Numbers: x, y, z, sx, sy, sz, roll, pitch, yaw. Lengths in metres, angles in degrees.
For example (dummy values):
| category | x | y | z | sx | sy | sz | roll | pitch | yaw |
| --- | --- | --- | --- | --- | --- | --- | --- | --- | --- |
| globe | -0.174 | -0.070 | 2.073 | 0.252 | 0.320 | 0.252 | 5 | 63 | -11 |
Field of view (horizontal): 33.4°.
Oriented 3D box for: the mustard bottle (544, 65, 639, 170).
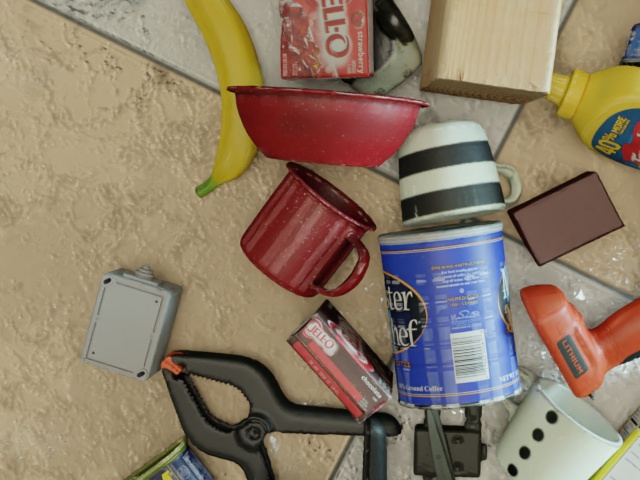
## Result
| category | x | y | z | sx | sy | sz | roll | pitch | yaw |
| --- | --- | --- | --- | --- | --- | --- | --- | --- | --- |
| mustard bottle | 0.267 | -0.091 | 0.853 | 0.191 | 0.096 | 0.058 | 23 | 67 | 6 |

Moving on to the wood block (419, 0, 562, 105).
| category | x | y | z | sx | sy | sz | roll | pitch | yaw |
| --- | --- | --- | --- | --- | --- | --- | --- | --- | --- |
| wood block | 0.142 | -0.219 | 0.847 | 0.090 | 0.090 | 0.206 | 8 | 91 | -4 |

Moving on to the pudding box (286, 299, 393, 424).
| category | x | y | z | sx | sy | sz | roll | pitch | yaw |
| --- | --- | --- | --- | --- | --- | --- | --- | --- | --- |
| pudding box | 0.019 | 0.098 | 0.884 | 0.039 | 0.113 | 0.090 | -41 | 89 | 3 |

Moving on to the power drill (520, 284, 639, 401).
| category | x | y | z | sx | sy | sz | roll | pitch | yaw |
| --- | --- | --- | --- | --- | --- | --- | --- | --- | --- |
| power drill | 0.260 | 0.035 | 0.851 | 0.188 | 0.057 | 0.184 | -26 | 118 | 12 |

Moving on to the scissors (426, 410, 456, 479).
| category | x | y | z | sx | sy | sz | roll | pitch | yaw |
| --- | --- | --- | --- | --- | --- | --- | --- | --- | --- |
| scissors | 0.132 | 0.233 | 0.913 | 0.096 | 0.016 | 0.202 | 2 | 105 | 0 |

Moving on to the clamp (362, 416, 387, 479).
| category | x | y | z | sx | sy | sz | roll | pitch | yaw |
| --- | --- | --- | --- | --- | --- | --- | --- | --- | --- |
| clamp | 0.026 | 0.244 | 0.912 | 0.120 | 0.039 | 0.171 | -22 | 103 | 4 |

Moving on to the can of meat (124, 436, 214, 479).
| category | x | y | z | sx | sy | sz | roll | pitch | yaw |
| --- | --- | --- | --- | --- | --- | --- | --- | --- | --- |
| can of meat | -0.135 | 0.238 | 0.941 | 0.102 | 0.057 | 0.084 | -36 | 92 | 8 |

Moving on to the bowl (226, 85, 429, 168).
| category | x | y | z | sx | sy | sz | roll | pitch | yaw |
| --- | --- | --- | --- | --- | --- | --- | --- | --- | --- |
| bowl | 0.004 | -0.089 | 0.850 | 0.162 | 0.162 | 0.055 | 5 | 96 | 6 |

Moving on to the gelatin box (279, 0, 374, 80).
| category | x | y | z | sx | sy | sz | roll | pitch | yaw |
| --- | --- | --- | --- | --- | --- | --- | --- | --- | --- |
| gelatin box | 0.005 | -0.174 | 0.856 | 0.073 | 0.030 | 0.089 | 0 | 98 | 12 |

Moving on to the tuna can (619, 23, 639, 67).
| category | x | y | z | sx | sy | sz | roll | pitch | yaw |
| --- | --- | --- | --- | --- | --- | --- | --- | --- | --- |
| tuna can | 0.286 | -0.145 | 0.851 | 0.086 | 0.086 | 0.034 | 17 | 94 | 5 |

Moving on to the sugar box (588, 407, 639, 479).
| category | x | y | z | sx | sy | sz | roll | pitch | yaw |
| --- | --- | --- | --- | --- | --- | --- | --- | --- | --- |
| sugar box | 0.284 | 0.199 | 0.895 | 0.093 | 0.048 | 0.176 | 39 | 94 | 3 |

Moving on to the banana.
| category | x | y | z | sx | sy | sz | roll | pitch | yaw |
| --- | --- | --- | --- | --- | --- | --- | --- | --- | --- |
| banana | -0.083 | -0.136 | 0.919 | 0.069 | 0.037 | 0.198 | -3 | 93 | 5 |

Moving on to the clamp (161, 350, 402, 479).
| category | x | y | z | sx | sy | sz | roll | pitch | yaw |
| --- | --- | --- | --- | --- | --- | --- | --- | --- | --- |
| clamp | -0.057 | 0.176 | 0.937 | 0.210 | 0.036 | 0.164 | 31 | 96 | 0 |

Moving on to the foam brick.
| category | x | y | z | sx | sy | sz | roll | pitch | yaw |
| --- | --- | --- | --- | --- | --- | --- | --- | --- | --- |
| foam brick | 0.203 | -0.018 | 0.885 | 0.078 | 0.053 | 0.051 | -26 | 91 | 8 |

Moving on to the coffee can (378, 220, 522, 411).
| category | x | y | z | sx | sy | sz | roll | pitch | yaw |
| --- | --- | --- | --- | --- | --- | --- | --- | --- | --- |
| coffee can | 0.106 | 0.059 | 0.876 | 0.103 | 0.102 | 0.140 | -7 | 92 | 7 |

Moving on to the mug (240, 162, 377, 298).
| category | x | y | z | sx | sy | sz | roll | pitch | yaw |
| --- | --- | --- | --- | --- | --- | --- | --- | --- | --- |
| mug | -0.006 | 0.001 | 0.889 | 0.117 | 0.093 | 0.081 | 44 | 104 | 31 |
